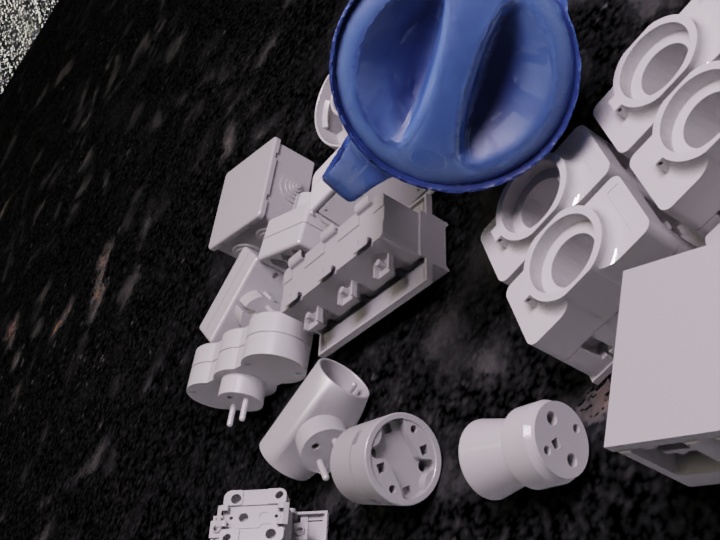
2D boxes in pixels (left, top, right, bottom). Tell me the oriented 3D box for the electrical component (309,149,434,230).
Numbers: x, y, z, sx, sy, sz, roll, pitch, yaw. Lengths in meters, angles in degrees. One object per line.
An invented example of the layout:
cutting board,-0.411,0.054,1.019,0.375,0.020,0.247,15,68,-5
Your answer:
electrical component,0.014,-0.073,0.813,0.096,0.062,0.061,-44,26,31

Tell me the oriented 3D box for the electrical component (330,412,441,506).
electrical component,0.014,0.118,0.661,0.047,0.055,0.055,-23,47,55

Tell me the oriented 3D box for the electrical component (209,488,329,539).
electrical component,-0.064,0.176,0.715,0.081,0.063,0.042,-5,52,8

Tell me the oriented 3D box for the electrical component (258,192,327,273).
electrical component,-0.040,-0.039,0.894,0.066,0.047,0.076,-19,50,53

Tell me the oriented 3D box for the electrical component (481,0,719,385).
electrical component,0.151,-0.046,0.567,0.186,0.060,0.105,-49,31,23

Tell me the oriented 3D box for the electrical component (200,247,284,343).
electrical component,-0.088,0.035,0.909,0.083,0.047,0.076,-61,28,4

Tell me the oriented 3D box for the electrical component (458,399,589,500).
electrical component,0.086,0.095,0.569,0.055,0.045,0.045,-28,44,47

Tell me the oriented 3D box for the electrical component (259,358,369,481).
electrical component,-0.027,0.113,0.742,0.077,0.044,0.079,-55,29,14

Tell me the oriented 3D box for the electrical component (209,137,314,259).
electrical component,-0.089,-0.060,0.992,0.100,0.048,0.099,-29,43,46

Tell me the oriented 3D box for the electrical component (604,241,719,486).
electrical component,0.183,0.033,0.443,0.150,0.062,0.089,-22,48,51

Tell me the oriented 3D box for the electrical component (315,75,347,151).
electrical component,0.011,-0.136,0.898,0.099,0.064,0.099,-23,57,40

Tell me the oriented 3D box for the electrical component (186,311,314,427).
electrical component,-0.093,0.090,0.863,0.138,0.052,0.073,-29,43,47

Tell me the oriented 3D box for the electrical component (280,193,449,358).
electrical component,0.000,0.000,0.775,0.121,0.063,0.078,-37,37,39

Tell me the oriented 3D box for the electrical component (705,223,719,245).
electrical component,0.194,-0.023,0.498,0.065,0.044,0.044,-50,30,32
